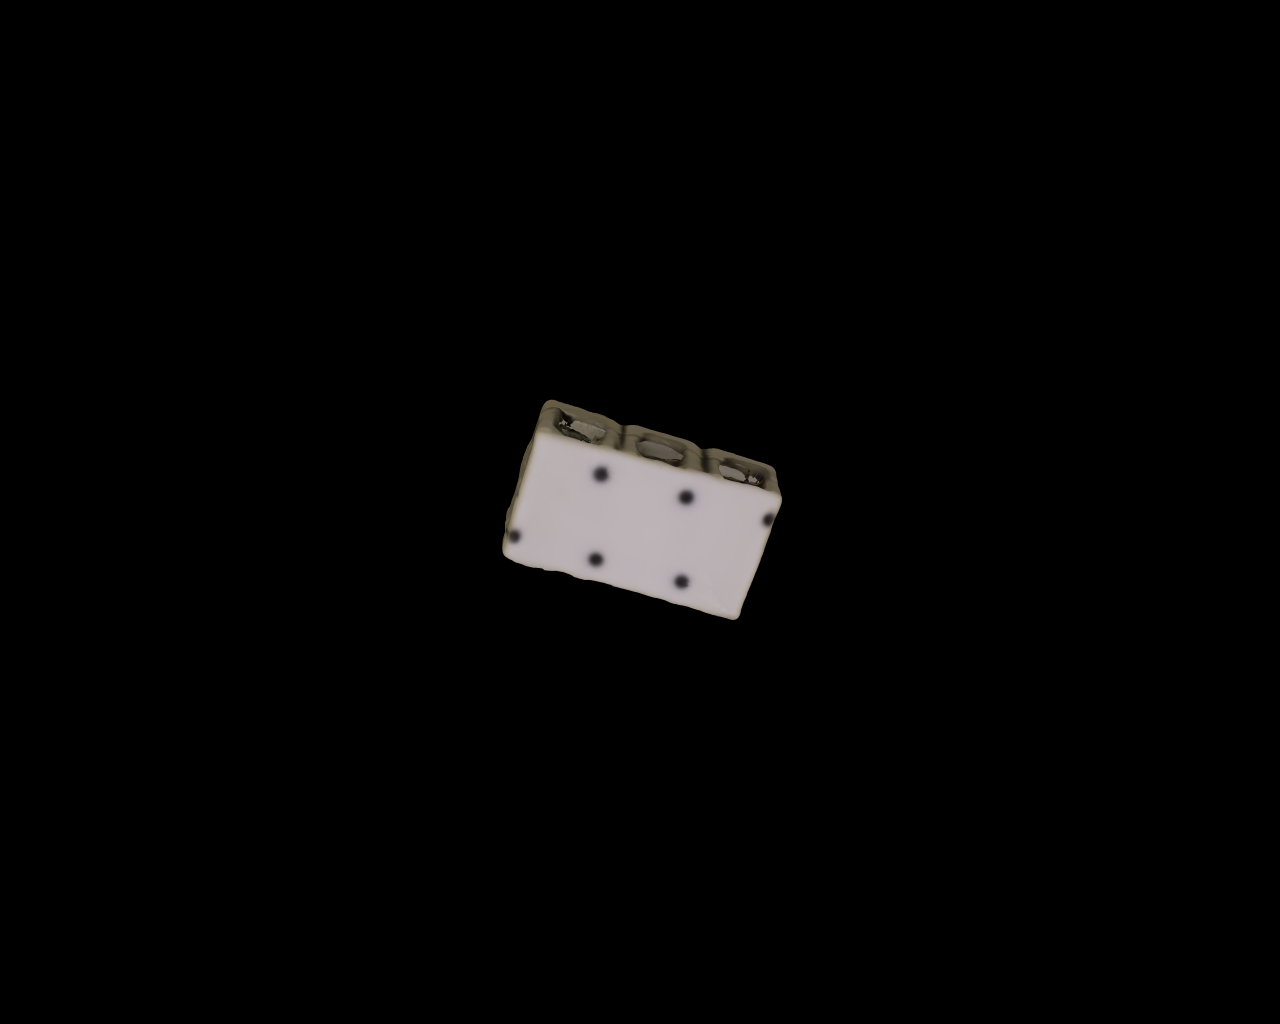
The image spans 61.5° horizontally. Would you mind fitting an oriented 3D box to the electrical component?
[{"bbox_3d":[0.001,-0.003,0.650,0.150,0.089,0.062,17,22,-7],"label":"electrical component"}]
